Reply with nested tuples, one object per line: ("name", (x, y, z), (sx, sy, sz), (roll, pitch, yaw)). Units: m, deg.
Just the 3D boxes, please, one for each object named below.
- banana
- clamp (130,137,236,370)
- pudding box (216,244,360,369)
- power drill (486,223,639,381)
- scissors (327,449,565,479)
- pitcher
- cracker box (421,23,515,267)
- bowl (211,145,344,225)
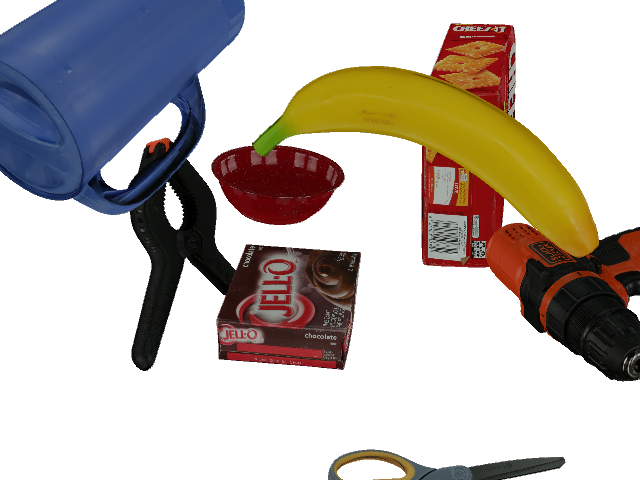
("banana", (0.065, -0.053, 0.588), (0.198, 0.070, 0.037), (19, 15, 9))
("clamp", (-0.124, 0.007, 1.020), (0.036, 0.210, 0.164), (-8, 0, 44))
("pudding box", (-0.020, 0.046, 0.770), (0.090, 0.039, 0.113), (5, 27, 5))
("power drill", (0.232, 0.027, 0.743), (0.187, 0.057, 0.184), (-9, 28, -15))
("scissors", (0.106, 0.208, 0.863), (0.201, 0.016, 0.096), (5, 44, -3))
("pitcher", (-0.164, -0.144, 0.879), (0.145, 0.149, 0.242), (20, 49, 27))
("cracker box", (0.141, -0.094, 0.989), (0.072, 0.164, 0.213), (4, 27, 13))
("bowl", (-0.054, -0.062, 1.298), (0.162, 0.055, 0.162), (5, 26, -3))
